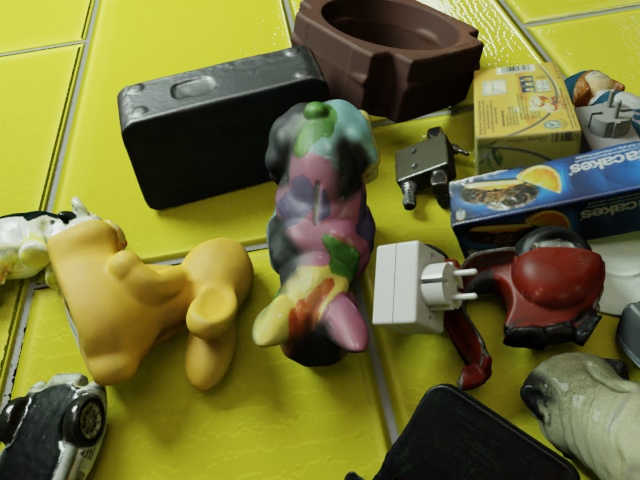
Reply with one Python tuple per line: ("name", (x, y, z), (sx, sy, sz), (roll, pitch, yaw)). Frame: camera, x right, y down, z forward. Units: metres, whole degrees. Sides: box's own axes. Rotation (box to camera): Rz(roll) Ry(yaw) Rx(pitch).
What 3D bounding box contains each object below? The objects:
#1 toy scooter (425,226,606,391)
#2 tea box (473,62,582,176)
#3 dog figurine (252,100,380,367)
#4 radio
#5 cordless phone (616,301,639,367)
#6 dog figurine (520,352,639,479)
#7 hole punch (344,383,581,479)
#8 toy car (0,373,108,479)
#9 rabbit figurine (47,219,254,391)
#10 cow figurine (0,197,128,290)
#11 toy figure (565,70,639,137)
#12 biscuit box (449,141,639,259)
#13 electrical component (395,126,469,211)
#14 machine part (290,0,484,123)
("toy scooter", (0.157, 0.060, 0.456), (0.184, 0.075, 0.135), (-6, 50, 6))
("tea box", (0.216, -0.126, 0.581), (0.098, 0.068, 0.170), (-1, 40, 18))
("dog figurine", (-0.001, -0.001, 0.465), (0.109, 0.191, 0.219), (3, 35, 1))
("radio", (-0.099, -0.124, 0.599), (0.230, 0.131, 0.073), (-17, 53, -8))
("cordless phone", (0.323, 0.121, 0.398), (0.147, 0.088, 0.184), (-3, 62, 2))
("dog figurine", (0.243, 0.121, 0.340), (0.172, 0.121, 0.191), (-23, 35, 2))
("hole punch", (0.103, 0.174, 0.373), (0.142, 0.092, 0.115), (32, 88, 24))
("toy car", (-0.217, 0.194, 0.400), (0.074, 0.056, 0.202), (-5, 49, 11))
("rabbit figurine", (-0.131, 0.047, 0.477), (0.173, 0.121, 0.163), (-19, 42, -34))
("cow figurine", (-0.286, 0.002, 0.561), (0.167, 0.068, 0.098), (-14, 44, -7))
("toy figure", (0.337, -0.155, 0.628), (0.064, 0.057, 0.155), (15, 39, -33))
("biscuit box", (0.225, -0.036, 0.493), (0.203, 0.062, 0.059), (-13, 46, 24))
("electrical component", (0.126, -0.078, 0.596), (0.078, 0.045, 0.102), (-24, 43, 23))
("machine part", (0.080, -0.233, 0.672), (0.201, 0.087, 0.201), (-24, 51, -35))
